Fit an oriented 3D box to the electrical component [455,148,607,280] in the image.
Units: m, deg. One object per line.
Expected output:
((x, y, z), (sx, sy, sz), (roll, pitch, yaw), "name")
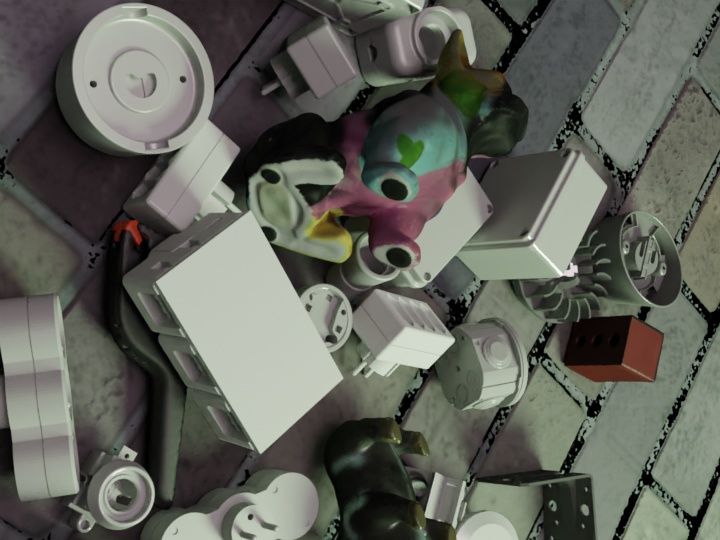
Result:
((0.151, -0.049, 0.973), (0.056, 0.109, 0.108), (43, 64, -28), "electrical component")

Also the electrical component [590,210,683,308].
((0.280, -0.010, 1.086), (0.099, 0.064, 0.099), (3, 85, -35), "electrical component")

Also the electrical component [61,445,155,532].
((-0.176, 0.157, 0.763), (0.048, 0.055, 0.066), (39, 66, -26), "electrical component")

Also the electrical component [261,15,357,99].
((-0.048, -0.164, 0.870), (0.076, 0.083, 0.047), (-31, 108, 7), "electrical component")

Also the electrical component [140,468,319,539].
((-0.089, 0.193, 0.810), (0.138, 0.074, 0.052), (-16, 96, -35), "electrical component")

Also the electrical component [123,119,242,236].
((-0.122, -0.058, 0.821), (0.076, 0.047, 0.083), (42, 65, -25), "electrical component")

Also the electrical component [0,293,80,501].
((-0.236, 0.088, 0.730), (0.074, 0.052, 0.138), (-6, 91, -12), "electrical component")

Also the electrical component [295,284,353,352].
((-0.042, 0.040, 0.870), (0.055, 0.047, 0.055), (3, 85, -35), "electrical component")

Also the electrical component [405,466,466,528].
((0.054, 0.195, 0.913), (0.064, 0.081, 0.042), (37, 65, -51), "electrical component")

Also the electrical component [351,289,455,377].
((0.023, 0.064, 0.907), (0.075, 0.047, 0.083), (-47, 148, 17), "electrical component")

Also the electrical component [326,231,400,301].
((0.000, 0.000, 0.890), (0.044, 0.065, 0.044), (13, 61, -26), "electrical component")

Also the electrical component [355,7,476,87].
((0.053, -0.197, 0.945), (0.095, 0.059, 0.053), (-15, 95, -35), "electrical component")

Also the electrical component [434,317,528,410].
((0.107, 0.084, 0.951), (0.051, 0.080, 0.080), (-6, 90, -30), "electrical component")

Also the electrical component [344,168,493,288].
((0.053, -0.045, 0.936), (0.113, 0.057, 0.078), (-46, 112, -28), "electrical component")

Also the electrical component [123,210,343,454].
((-0.092, 0.043, 0.778), (0.089, 0.062, 0.150), (-40, 115, -29), "electrical component")

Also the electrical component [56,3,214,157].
((-0.169, -0.134, 0.786), (0.108, 0.060, 0.108), (3, 85, -35), "electrical component")

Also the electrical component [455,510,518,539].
((0.098, 0.251, 0.949), (0.080, 0.051, 0.080), (3, 85, -35), "electrical component")

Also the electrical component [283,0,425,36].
((-0.013, -0.245, 0.873), (0.109, 0.109, 0.056), (22, 77, -32), "electrical component")
